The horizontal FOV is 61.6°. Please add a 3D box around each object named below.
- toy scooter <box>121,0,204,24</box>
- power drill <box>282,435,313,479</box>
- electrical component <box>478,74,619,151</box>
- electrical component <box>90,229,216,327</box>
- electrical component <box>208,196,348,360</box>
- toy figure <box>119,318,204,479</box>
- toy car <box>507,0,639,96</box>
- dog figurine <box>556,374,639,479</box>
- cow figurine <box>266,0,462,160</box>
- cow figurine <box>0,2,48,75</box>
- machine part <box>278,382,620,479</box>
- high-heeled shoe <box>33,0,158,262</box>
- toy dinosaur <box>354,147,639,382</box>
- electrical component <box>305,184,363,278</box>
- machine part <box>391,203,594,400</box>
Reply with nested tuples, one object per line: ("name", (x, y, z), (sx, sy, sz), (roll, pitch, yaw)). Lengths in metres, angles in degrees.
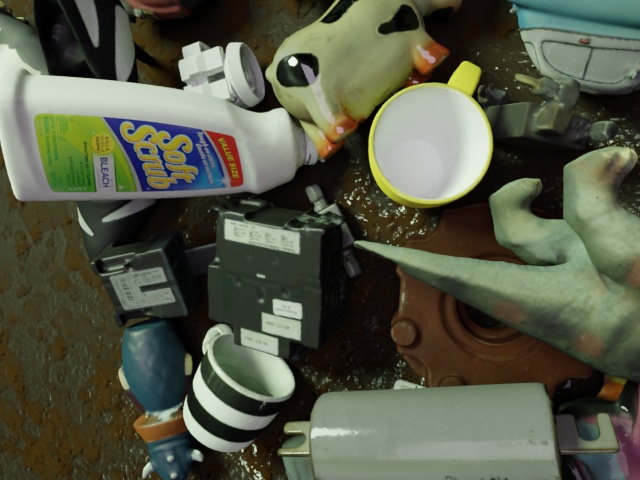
("toy scooter", (-0.184, -0.275, 0.499), (0.135, 0.075, 0.184), (-20, 84, 13))
("power drill", (-0.024, 0.296, 0.479), (0.207, 0.086, 0.232), (-18, 86, 17))
("electrical component", (0.165, -0.096, 0.414), (0.078, 0.102, 0.045), (7, 97, -12))
("electrical component", (-0.141, 0.033, 0.502), (0.119, 0.048, 0.074), (-7, 114, 9))
("electrical component", (-0.037, 0.036, 0.466), (0.115, 0.058, 0.134), (13, 112, 25))
("toy figure", (-0.149, 0.154, 0.516), (0.064, 0.058, 0.154), (-8, 95, 19))
("toy car", (0.212, -0.159, 0.397), (0.162, 0.109, 0.102), (15, 113, 21))
("dog figurine", (0.271, 0.194, 0.393), (0.192, 0.108, 0.219), (-12, 87, 14))
("cow figurine", (0.041, -0.174, 0.437), (0.195, 0.085, 0.127), (-41, 94, -6))
("cow figurine", (-0.306, -0.186, 0.534), (0.098, 0.068, 0.167), (-38, 87, 6))
("machine part", (0.082, 0.147, 0.394), (0.243, 0.079, 0.079), (-7, 91, 18))
("high-heeled shoe", (-0.205, -0.092, 0.474), (0.086, 0.145, 0.248), (10, 93, 14))
("toy dinosaur", (0.235, 0.025, 0.332), (0.405, 0.131, 0.192), (-18, 84, 25))
("electrical component", (-0.001, -0.001, 0.491), (0.063, 0.021, 0.094), (-27, 86, 13))
("machine part", (0.143, 0.051, 0.442), (0.180, 0.056, 0.179), (0, 91, 12))
